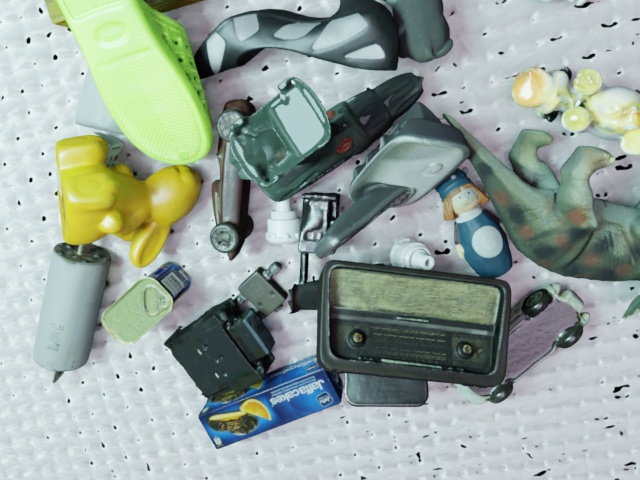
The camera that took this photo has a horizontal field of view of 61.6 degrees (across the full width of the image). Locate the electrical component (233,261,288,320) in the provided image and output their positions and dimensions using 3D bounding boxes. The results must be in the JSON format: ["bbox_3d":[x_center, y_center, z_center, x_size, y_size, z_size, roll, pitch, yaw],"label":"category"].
[{"bbox_3d":[-0.077,0.074,0.745,0.063,0.021,0.094,45,106,-6],"label":"electrical component"}]

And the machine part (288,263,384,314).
[{"bbox_3d":[0.024,0.072,0.728,0.139,0.039,0.084,-11,111,7],"label":"machine part"}]

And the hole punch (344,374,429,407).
[{"bbox_3d":[0.089,0.165,0.729,0.142,0.092,0.115,-1,76,9],"label":"hole punch"}]

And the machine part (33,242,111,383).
[{"bbox_3d":[-0.347,0.092,0.750,0.079,0.079,0.243,20,105,1],"label":"machine part"}]

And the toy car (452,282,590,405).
[{"bbox_3d":[0.260,0.139,0.711,0.073,0.056,0.201,45,103,1],"label":"toy car"}]

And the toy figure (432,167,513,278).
[{"bbox_3d":[0.192,-0.027,0.676,0.064,0.058,0.154,-33,99,-27],"label":"toy figure"}]

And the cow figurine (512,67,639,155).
[{"bbox_3d":[0.309,-0.157,0.620,0.167,0.098,0.068,28,112,18],"label":"cow figurine"}]

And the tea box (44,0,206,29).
[{"bbox_3d":[-0.225,-0.301,0.628,0.170,0.098,0.068,-13,103,8],"label":"tea box"}]

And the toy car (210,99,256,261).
[{"bbox_3d":[-0.110,-0.075,0.678,0.053,0.089,0.202,8,106,1],"label":"toy car"}]

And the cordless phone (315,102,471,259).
[{"bbox_3d":[0.069,-0.058,0.601,0.089,0.184,0.146,47,145,2],"label":"cordless phone"}]

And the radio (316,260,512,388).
[{"bbox_3d":[0.108,0.104,0.656,0.230,0.073,0.131,6,77,-1],"label":"radio"}]

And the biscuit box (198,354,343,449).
[{"bbox_3d":[-0.068,0.226,0.764,0.203,0.059,0.062,-24,100,11],"label":"biscuit box"}]

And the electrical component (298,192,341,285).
[{"bbox_3d":[-0.001,-0.002,0.685,0.048,0.075,0.119,3,94,6],"label":"electrical component"}]

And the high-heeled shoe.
[{"bbox_3d":[-0.033,-0.209,0.627,0.249,0.086,0.145,-26,99,27],"label":"high-heeled shoe"}]

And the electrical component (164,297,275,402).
[{"bbox_3d":[-0.130,0.149,0.741,0.134,0.058,0.114,-31,102,24],"label":"electrical component"}]

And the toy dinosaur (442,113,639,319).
[{"bbox_3d":[0.317,-0.013,0.640,0.405,0.131,0.192,17,105,8],"label":"toy dinosaur"}]

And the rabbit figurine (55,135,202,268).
[{"bbox_3d":[-0.234,-0.043,0.678,0.173,0.122,0.162,-14,131,-30],"label":"rabbit figurine"}]

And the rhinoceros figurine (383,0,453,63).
[{"bbox_3d":[0.095,-0.291,0.590,0.073,0.112,0.190,-13,110,11],"label":"rhinoceros figurine"}]

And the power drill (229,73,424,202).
[{"bbox_3d":[0.003,-0.124,0.595,0.232,0.207,0.086,-33,91,20],"label":"power drill"}]

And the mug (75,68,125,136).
[{"bbox_3d":[-0.244,-0.185,0.669,0.110,0.081,0.107,11,96,8],"label":"mug"}]
